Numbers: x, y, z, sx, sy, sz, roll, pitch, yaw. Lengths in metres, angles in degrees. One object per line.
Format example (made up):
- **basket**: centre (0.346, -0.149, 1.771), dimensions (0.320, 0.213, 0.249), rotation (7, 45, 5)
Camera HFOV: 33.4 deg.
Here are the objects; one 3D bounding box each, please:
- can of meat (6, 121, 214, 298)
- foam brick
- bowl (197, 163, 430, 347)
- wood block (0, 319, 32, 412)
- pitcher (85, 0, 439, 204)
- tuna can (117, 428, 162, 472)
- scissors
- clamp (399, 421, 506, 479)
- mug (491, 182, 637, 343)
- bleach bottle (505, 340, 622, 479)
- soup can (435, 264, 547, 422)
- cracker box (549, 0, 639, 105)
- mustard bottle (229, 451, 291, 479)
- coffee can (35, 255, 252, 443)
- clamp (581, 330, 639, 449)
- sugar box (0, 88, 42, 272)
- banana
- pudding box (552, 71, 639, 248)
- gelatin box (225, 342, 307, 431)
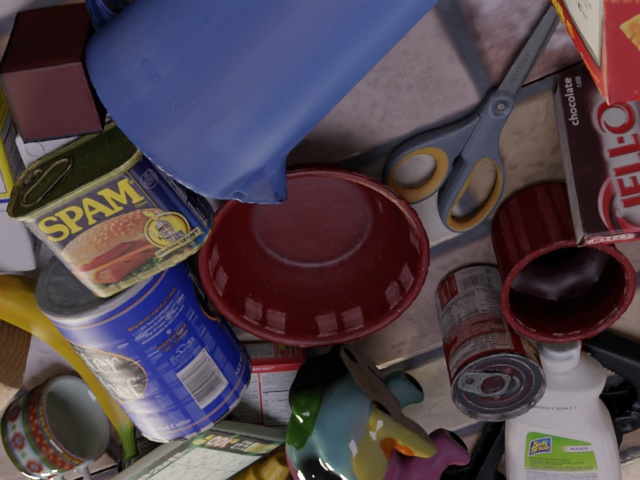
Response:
- **can of meat**: centre (-0.129, -0.020, 0.672), dimensions (0.102, 0.057, 0.084), rotation (-25, 128, 16)
- **foam brick**: centre (-0.160, -0.103, 0.655), dimensions (0.051, 0.078, 0.053), rotation (-9, 130, 2)
- **bowl**: centre (-0.005, 0.001, 0.758), dimensions (0.162, 0.055, 0.162), rotation (-1, 128, -2)
- **wood block**: centre (-0.312, 0.126, 0.823), dimensions (0.090, 0.090, 0.206), rotation (30, 121, -25)
- **pitcher**: centre (-0.016, -0.151, 0.602), dimensions (0.243, 0.145, 0.149), rotation (-41, 133, 22)
- **tuna can**: centre (-0.129, 0.184, 0.911), dimensions (0.086, 0.034, 0.086), rotation (-1, 129, -2)
- **scissors**: centre (0.100, -0.088, 0.717), dimensions (0.096, 0.016, 0.202), rotation (5, 128, -7)
- **clamp**: centre (0.135, 0.210, 0.942), dimensions (0.120, 0.039, 0.171), rotation (-20, 130, 19)
- **mug**: centre (0.173, 0.020, 0.764), dimensions (0.093, 0.081, 0.117), rotation (-26, 125, 17)
- **bleach bottle**: centre (0.202, 0.171, 0.864), dimensions (0.102, 0.068, 0.251), rotation (-4, 128, 7)
- **soup can**: centre (0.124, 0.074, 0.791), dimensions (0.068, 0.102, 0.068), rotation (-1, 128, -2)
- **cracker box**: centre (0.150, -0.203, 0.534), dimensions (0.072, 0.164, 0.213), rotation (-11, 128, 3)
- **mustard bottle**: centre (-0.076, 0.251, 0.941), dimensions (0.096, 0.058, 0.192), rotation (-1, 136, -43)
- **coffee can**: centre (-0.124, 0.064, 0.772), dimensions (0.103, 0.103, 0.140), rotation (-20, 127, 13)
- **clamp**: centre (0.251, 0.148, 0.897), dimensions (0.165, 0.036, 0.209), rotation (-32, 120, 29)
- **sugar box**: centre (-0.249, -0.055, 0.710), dimensions (0.093, 0.048, 0.176), rotation (-3, 132, -1)
- **banana**: centre (-0.187, 0.081, 0.805), dimensions (0.037, 0.069, 0.197), rotation (-30, 123, 8)
- **pudding box**: centre (0.204, -0.056, 0.689), dimensions (0.090, 0.113, 0.039), rotation (-7, 165, 2)
- **gelatin box**: centre (-0.046, 0.123, 0.870), dimensions (0.073, 0.030, 0.089), rotation (-3, 128, -2)
